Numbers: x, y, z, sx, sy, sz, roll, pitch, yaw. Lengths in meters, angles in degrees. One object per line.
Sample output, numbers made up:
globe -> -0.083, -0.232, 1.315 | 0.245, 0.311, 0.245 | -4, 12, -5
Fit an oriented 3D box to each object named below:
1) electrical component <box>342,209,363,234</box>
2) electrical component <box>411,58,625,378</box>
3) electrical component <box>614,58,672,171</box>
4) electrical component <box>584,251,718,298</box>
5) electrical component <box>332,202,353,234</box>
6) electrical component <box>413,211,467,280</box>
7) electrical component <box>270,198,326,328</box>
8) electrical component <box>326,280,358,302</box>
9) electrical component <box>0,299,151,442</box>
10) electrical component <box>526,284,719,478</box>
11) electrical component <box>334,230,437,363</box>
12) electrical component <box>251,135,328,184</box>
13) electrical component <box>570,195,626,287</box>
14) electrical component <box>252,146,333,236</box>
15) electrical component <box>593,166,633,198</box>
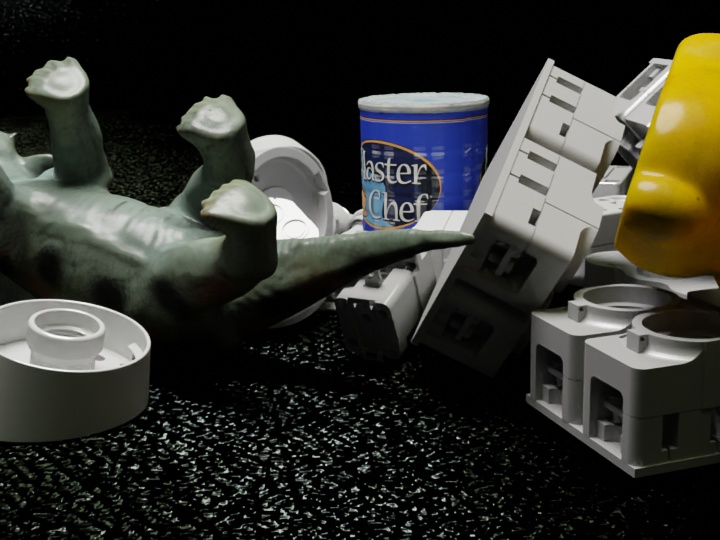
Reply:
electrical component -> 0.008, -0.032, 0.926 | 0.048, 0.048, 0.062 | 10, 24, 39
electrical component -> 0.102, -0.034, 0.655 | 0.060, 0.105, 0.186 | 27, 41, 1
electrical component -> 0.247, -0.048, 0.704 | 0.060, 0.186, 0.105 | -44, 12, 6
electrical component -> 0.198, 0.003, 0.697 | 0.052, 0.073, 0.138 | -7, 15, -23
electrical component -> -0.026, -0.040, 0.961 | 0.048, 0.048, 0.062 | 8, 10, 35
electrical component -> 0.065, -0.007, 0.777 | 0.061, 0.061, 0.096 | 1, 14, 10
electrical component -> -0.061, -0.005, 0.730 | 0.080, 0.051, 0.080 | -3, 54, 5
electrical component -> 0.000, 0.000, 0.771 | 0.055, 0.048, 0.066 | -2, -30, 27
electrical component -> -0.163, 0.057, 0.583 | 0.099, 0.064, 0.099 | 11, 19, -4
electrical component -> 0.194, 0.044, 0.555 | 0.186, 0.060, 0.105 | -6, 14, -18
electrical component -> 0.017, 0.019, 0.663 | 0.042, 0.081, 0.063 | 7, 38, 30
electrical component -> -0.082, -0.077, 1.016 | 0.099, 0.099, 0.064 | -9, 22, -28
electrical component -> 0.185, -0.021, 0.827 | 0.095, 0.059, 0.054 | -9, 16, -30
electrical component -> -0.080, -0.043, 0.855 | 0.060, 0.108, 0.108 | 3, 13, 43
electrical component -> 0.199, -0.067, 1.020 | 0.109, 0.056, 0.109 | 4, 14, 20
